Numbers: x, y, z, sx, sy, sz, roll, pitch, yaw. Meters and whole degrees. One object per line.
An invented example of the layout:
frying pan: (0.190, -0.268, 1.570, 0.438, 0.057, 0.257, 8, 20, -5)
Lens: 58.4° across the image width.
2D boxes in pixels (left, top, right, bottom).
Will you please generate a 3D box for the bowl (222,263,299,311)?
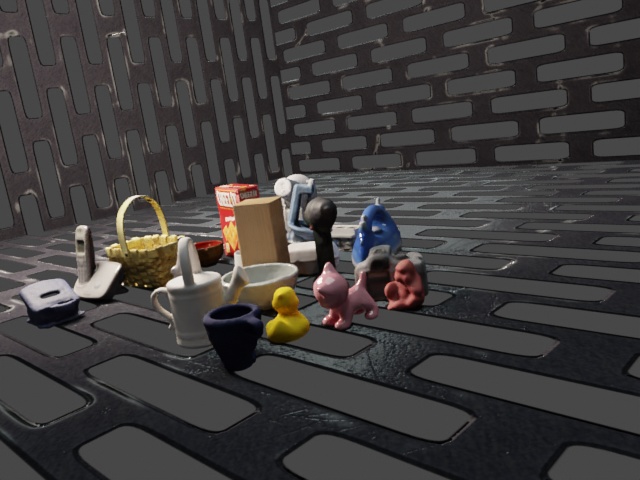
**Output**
bowl: (-0.122, 0.104, 1.194, 0.167, 0.075, 0.167, -7, 12, 2)

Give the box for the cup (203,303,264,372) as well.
cup: (-0.122, 0.157, 0.894, 0.117, 0.095, 0.092, 4, 17, 45)

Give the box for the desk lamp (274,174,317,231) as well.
desk lamp: (-0.080, -0.091, 1.750, 0.117, 0.214, 0.203, -5, 12, 15)

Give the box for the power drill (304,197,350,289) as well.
power drill: (0.011, 0.004, 1.252, 0.075, 0.208, 0.229, -10, 12, -8)

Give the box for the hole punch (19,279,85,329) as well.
hole punch: (-0.604, 0.141, 1.292, 0.100, 0.091, 0.109, 4, 17, 45)

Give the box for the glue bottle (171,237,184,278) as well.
glue bottle: (-0.271, 0.078, 1.174, 0.078, 0.173, 0.037, -6, 12, 11)

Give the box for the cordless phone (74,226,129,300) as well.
cordless phone: (-0.562, 0.056, 1.435, 0.147, 0.185, 0.094, 0, 14, 33)

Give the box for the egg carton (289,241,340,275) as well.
egg carton: (-0.024, 0.045, 1.422, 0.150, 0.069, 0.107, -7, 12, 3)

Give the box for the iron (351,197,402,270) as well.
iron: (0.131, -0.020, 1.455, 0.118, 0.141, 0.259, -4, 13, 19)

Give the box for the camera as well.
camera: (0.148, 0.056, 1.181, 0.143, 0.101, 0.137, -5, 12, 12)

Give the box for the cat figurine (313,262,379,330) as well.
cat figurine: (0.039, 0.095, 1.029, 0.128, 0.118, 0.067, -16, 14, -34)

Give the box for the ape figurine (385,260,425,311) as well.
ape figurine: (0.161, 0.082, 1.073, 0.076, 0.092, 0.077, -14, 14, -28)

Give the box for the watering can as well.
watering can: (-0.219, 0.088, 1.042, 0.173, 0.194, 0.100, -12, 13, -21)

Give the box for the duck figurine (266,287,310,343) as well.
duck figurine: (-0.061, 0.128, 1.014, 0.077, 0.086, 0.105, -5, 12, 13)

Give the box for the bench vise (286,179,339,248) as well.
bench vise: (-0.065, -0.045, 1.510, 0.207, 0.220, 0.121, -9, 12, -6)
